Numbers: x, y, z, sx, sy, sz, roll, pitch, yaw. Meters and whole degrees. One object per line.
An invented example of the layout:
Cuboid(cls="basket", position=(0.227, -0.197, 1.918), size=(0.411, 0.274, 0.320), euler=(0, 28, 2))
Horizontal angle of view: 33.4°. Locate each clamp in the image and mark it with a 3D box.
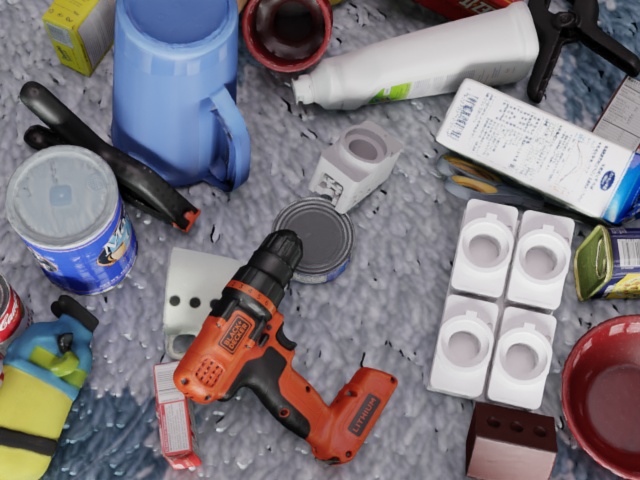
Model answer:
Cuboid(cls="clamp", position=(0.282, -0.230, 1.168), size=(0.120, 0.039, 0.171), euler=(-4, 65, 9))
Cuboid(cls="clamp", position=(-0.213, -0.078, 1.062), size=(0.210, 0.165, 0.036), euler=(32, 75, 1))

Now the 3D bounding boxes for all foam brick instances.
Cuboid(cls="foam brick", position=(0.178, 0.193, 0.996), size=(0.078, 0.051, 0.053), euler=(11, 30, 3))

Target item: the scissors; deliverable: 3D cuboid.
Cuboid(cls="scissors", position=(0.208, -0.036, 1.089), size=(0.202, 0.016, 0.096), euler=(26, 26, 10))

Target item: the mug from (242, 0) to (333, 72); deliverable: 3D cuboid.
Cuboid(cls="mug", position=(-0.036, -0.241, 1.131), size=(0.093, 0.081, 0.117), euler=(-31, 102, 16))

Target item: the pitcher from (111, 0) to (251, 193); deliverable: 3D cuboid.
Cuboid(cls="pitcher", position=(-0.133, -0.153, 1.035), size=(0.149, 0.243, 0.145), euler=(6, 67, -6))

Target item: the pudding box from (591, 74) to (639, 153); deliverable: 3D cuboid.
Cuboid(cls="pudding box", position=(0.336, -0.109, 1.134), size=(0.090, 0.039, 0.113), euler=(31, 69, 13))

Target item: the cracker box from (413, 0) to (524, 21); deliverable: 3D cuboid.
Cuboid(cls="cracker box", position=(0.151, -0.355, 1.172), size=(0.164, 0.072, 0.213), euler=(20, 65, -27))

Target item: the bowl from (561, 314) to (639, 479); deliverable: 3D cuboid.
Cuboid(cls="bowl", position=(0.305, 0.155, 1.021), size=(0.162, 0.055, 0.162), euler=(0, 69, -1))

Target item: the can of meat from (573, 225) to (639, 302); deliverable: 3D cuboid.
Cuboid(cls="can of meat", position=(0.305, 0.024, 1.049), size=(0.084, 0.102, 0.057), euler=(-1, 70, -4))

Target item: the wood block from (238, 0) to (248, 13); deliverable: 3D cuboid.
Cuboid(cls="wood block", position=(-0.116, -0.308, 1.160), size=(0.091, 0.090, 0.206), euler=(5, 60, 49))

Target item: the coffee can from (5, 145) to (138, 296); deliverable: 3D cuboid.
Cuboid(cls="coffee can", position=(-0.237, -0.016, 1.034), size=(0.103, 0.140, 0.103), euler=(0, 69, -1))

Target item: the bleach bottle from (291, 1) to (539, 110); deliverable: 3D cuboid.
Cuboid(cls="bleach bottle", position=(0.095, -0.184, 1.124), size=(0.250, 0.102, 0.068), euler=(-12, 77, -4))

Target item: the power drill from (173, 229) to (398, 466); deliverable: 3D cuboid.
Cuboid(cls="power drill", position=(-0.021, 0.107, 0.999), size=(0.187, 0.057, 0.184), euler=(38, 72, -12))

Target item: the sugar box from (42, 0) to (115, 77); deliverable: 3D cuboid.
Cuboid(cls="sugar box", position=(-0.228, -0.275, 1.160), size=(0.048, 0.093, 0.176), euler=(25, 70, 9))

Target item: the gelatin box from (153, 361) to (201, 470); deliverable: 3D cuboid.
Cuboid(cls="gelatin box", position=(-0.135, 0.166, 1.001), size=(0.030, 0.073, 0.089), euler=(-9, 70, -3))

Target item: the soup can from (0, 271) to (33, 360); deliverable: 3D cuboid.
Cuboid(cls="soup can", position=(-0.318, 0.070, 1.020), size=(0.068, 0.102, 0.068), euler=(0, 69, -1))

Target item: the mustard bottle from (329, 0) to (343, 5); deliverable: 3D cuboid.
Cuboid(cls="mustard bottle", position=(0.011, -0.313, 1.197), size=(0.191, 0.058, 0.096), euler=(-26, 74, -10))

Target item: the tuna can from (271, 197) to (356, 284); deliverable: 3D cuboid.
Cuboid(cls="tuna can", position=(-0.007, 0.001, 1.088), size=(0.086, 0.034, 0.086), euler=(0, 69, -1))
